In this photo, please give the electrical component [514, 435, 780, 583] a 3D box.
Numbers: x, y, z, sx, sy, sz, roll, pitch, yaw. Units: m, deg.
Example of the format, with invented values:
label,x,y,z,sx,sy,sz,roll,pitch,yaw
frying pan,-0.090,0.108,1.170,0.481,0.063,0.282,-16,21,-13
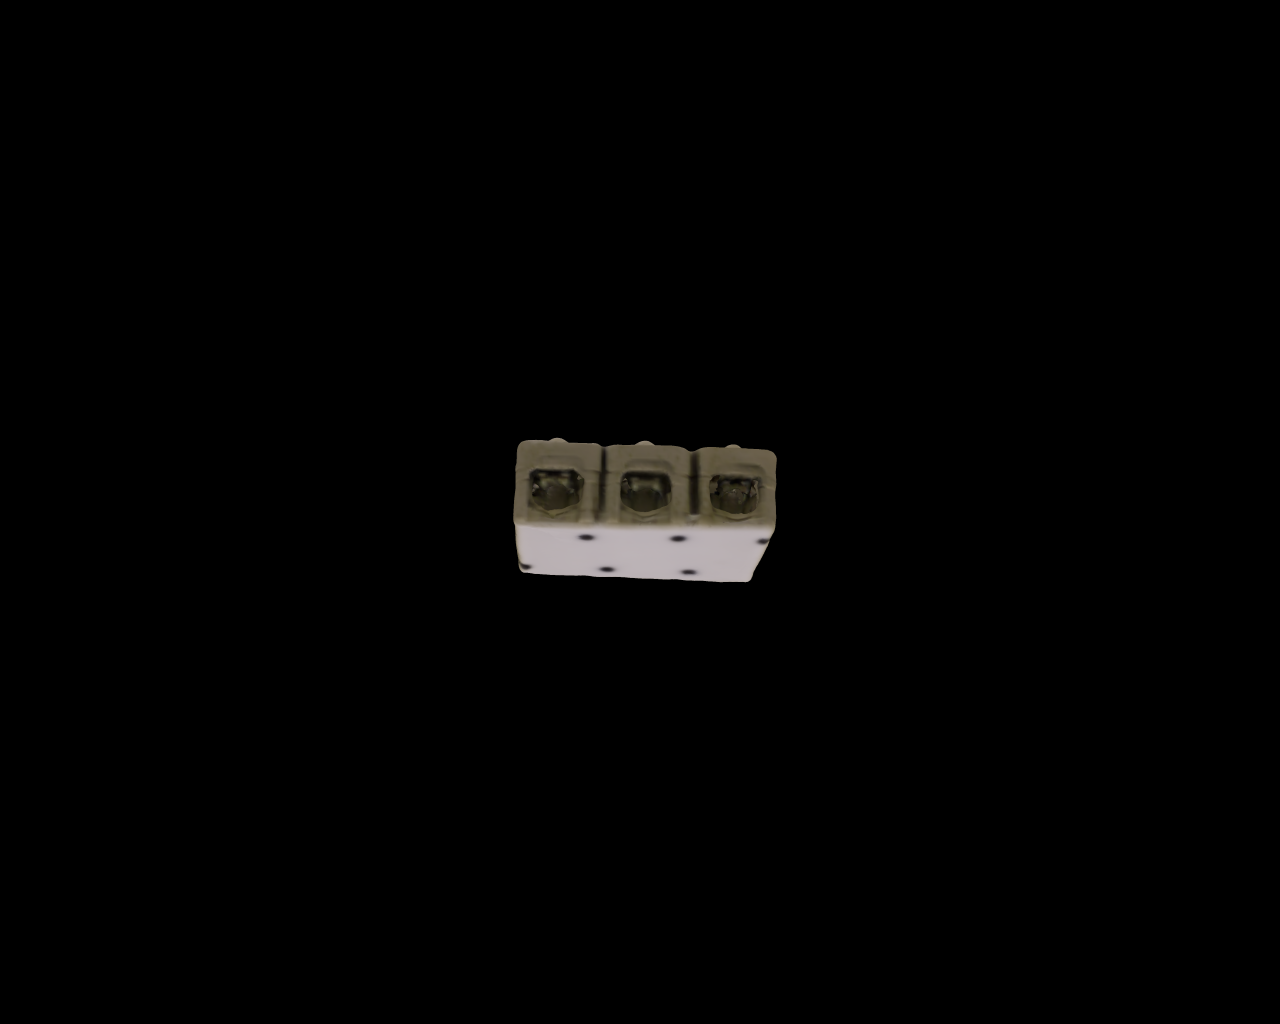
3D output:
label,x,y,z,sx,sy,sz,roll,pitch,yaw
electrical component,0.001,-0.003,0.650,0.150,0.062,0.089,2,-23,-5
